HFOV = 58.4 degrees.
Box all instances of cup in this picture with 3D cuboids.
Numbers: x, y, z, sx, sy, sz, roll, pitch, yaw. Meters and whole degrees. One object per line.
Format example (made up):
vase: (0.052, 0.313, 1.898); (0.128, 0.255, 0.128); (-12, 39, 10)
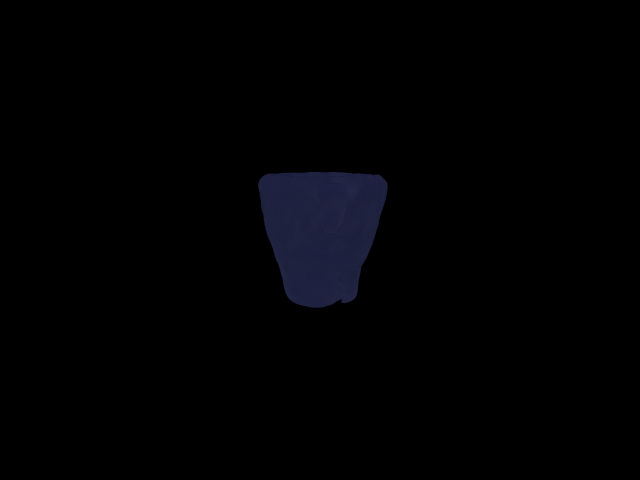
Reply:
cup: (0.004, 0.001, 0.400); (0.092, 0.095, 0.117); (-1, 9, -7)
